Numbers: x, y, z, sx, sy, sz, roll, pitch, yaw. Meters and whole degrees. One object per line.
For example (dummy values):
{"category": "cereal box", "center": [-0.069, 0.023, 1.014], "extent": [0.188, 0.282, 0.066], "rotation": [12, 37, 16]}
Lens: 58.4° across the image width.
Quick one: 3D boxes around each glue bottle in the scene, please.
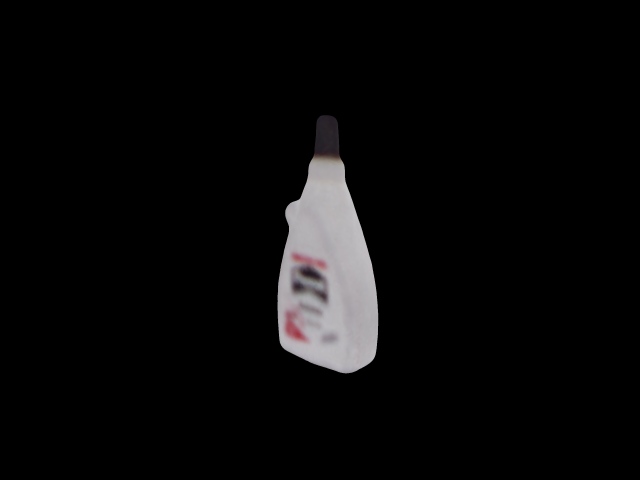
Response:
{"category": "glue bottle", "center": [0.004, 0.001, 0.400], "extent": [0.077, 0.173, 0.037], "rotation": [11, 17, 38]}
